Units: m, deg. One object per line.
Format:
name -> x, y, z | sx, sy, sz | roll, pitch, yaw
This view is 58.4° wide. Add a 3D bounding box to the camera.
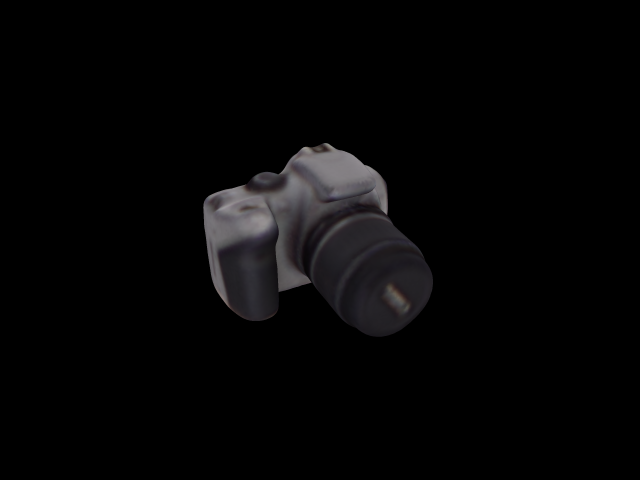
camera -> 0.004, 0.001, 0.400 | 0.143, 0.101, 0.136 | -16, 37, -22
